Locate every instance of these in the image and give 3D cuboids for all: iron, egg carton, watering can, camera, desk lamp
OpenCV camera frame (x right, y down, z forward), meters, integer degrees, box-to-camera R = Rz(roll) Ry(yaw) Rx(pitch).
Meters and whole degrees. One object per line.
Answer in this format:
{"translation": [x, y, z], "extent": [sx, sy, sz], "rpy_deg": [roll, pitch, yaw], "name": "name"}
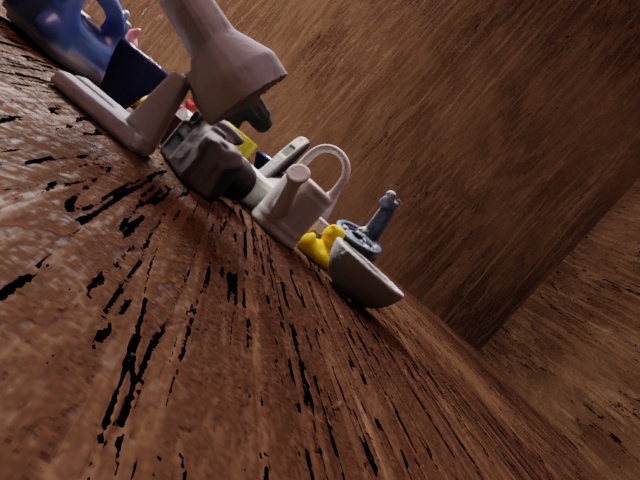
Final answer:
{"translation": [-0.362, -0.338, 0.894], "extent": [0.118, 0.141, 0.259], "rpy_deg": [42, 4, 7], "name": "iron"}
{"translation": [-0.040, -0.041, 1.283], "extent": [0.107, 0.069, 0.151], "rpy_deg": [43, 4, 22], "name": "egg carton"}
{"translation": [-0.024, -0.086, 1.018], "extent": [0.101, 0.194, 0.173], "rpy_deg": [41, 4, -7], "name": "watering can"}
{"translation": [-0.148, -0.119, 0.862], "extent": [0.137, 0.100, 0.142], "rpy_deg": [38, 5, -40], "name": "camera"}
{"translation": [-0.177, -0.206, 0.719], "extent": [0.203, 0.213, 0.118], "rpy_deg": [41, 4, -10], "name": "desk lamp"}

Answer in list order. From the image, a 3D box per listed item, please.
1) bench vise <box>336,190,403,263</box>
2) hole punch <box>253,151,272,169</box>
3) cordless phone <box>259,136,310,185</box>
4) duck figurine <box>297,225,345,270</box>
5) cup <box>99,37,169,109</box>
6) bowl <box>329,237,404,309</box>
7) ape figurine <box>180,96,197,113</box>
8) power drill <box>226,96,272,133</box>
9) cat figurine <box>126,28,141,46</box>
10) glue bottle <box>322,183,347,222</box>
{"translation": [0.105, -0.018, 1.332], "extent": [0.121, 0.219, 0.208], "rpy_deg": [42, 4, 7], "name": "bench vise"}
{"translation": [-0.143, -0.171, 1.529], "extent": [0.108, 0.091, 0.101], "rpy_deg": [43, 4, 23], "name": "hole punch"}
{"translation": [-0.083, -0.165, 1.367], "extent": [0.094, 0.185, 0.147], "rpy_deg": [38, 5, -44], "name": "cordless phone"}
{"translation": [0.011, 0.004, 1.157], "extent": [0.077, 0.086, 0.105], "rpy_deg": [45, 5, 39], "name": "duck figurine"}
{"translation": [-0.292, -0.247, 0.911], "extent": [0.118, 0.095, 0.091], "rpy_deg": [39, 4, -27], "name": "cup"}
{"translation": [0.072, 0.075, 1.062], "extent": [0.167, 0.074, 0.167], "rpy_deg": [41, 4, -3], "name": "bowl"}
{"translation": [-0.311, -0.305, 1.364], "extent": [0.076, 0.092, 0.077], "rpy_deg": [39, 4, -27], "name": "ape figurine"}
{"translation": [-0.235, -0.325, 1.461], "extent": [0.231, 0.208, 0.075], "rpy_deg": [38, 6, -45], "name": "power drill"}
{"translation": [-0.403, -0.381, 1.126], "extent": [0.067, 0.117, 0.127], "rpy_deg": [41, 4, -11], "name": "cat figurine"}
{"translation": [0.008, -0.087, 1.478], "extent": [0.037, 0.173, 0.078], "rpy_deg": [38, 5, -39], "name": "glue bottle"}
